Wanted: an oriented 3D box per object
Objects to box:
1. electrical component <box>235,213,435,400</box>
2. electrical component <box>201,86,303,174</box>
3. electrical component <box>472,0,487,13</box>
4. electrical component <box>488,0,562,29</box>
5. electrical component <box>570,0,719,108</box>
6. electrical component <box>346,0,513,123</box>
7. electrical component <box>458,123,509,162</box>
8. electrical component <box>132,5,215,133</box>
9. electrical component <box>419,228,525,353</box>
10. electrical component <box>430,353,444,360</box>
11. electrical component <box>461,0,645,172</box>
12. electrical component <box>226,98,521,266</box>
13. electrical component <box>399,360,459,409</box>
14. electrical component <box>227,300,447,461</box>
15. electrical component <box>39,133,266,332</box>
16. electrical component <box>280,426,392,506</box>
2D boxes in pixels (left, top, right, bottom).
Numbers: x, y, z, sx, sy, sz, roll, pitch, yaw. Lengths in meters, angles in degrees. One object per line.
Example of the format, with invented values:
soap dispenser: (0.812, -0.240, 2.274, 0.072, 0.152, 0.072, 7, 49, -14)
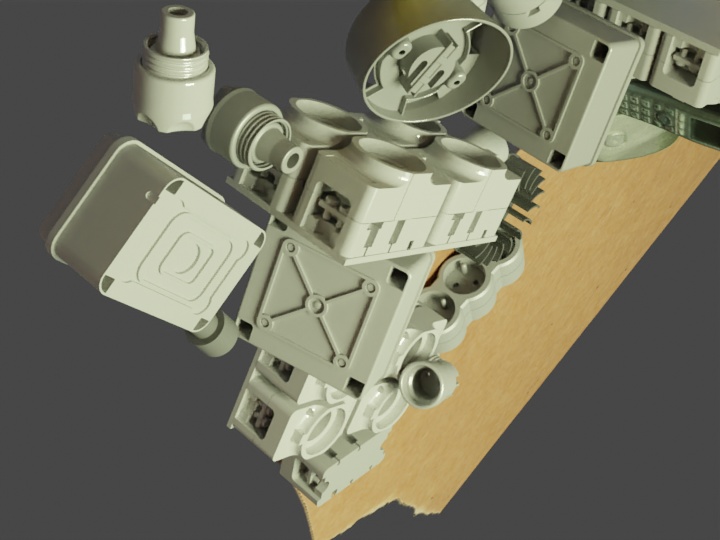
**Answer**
electrical component: (-0.019, 0.015, 0.744, 0.056, 0.109, 0.108, -40, 154, -62)
electrical component: (-0.061, -0.078, 0.632, 0.043, 0.062, 0.043, -38, 148, -29)
electrical component: (0.071, -0.192, 0.739, 0.044, 0.044, 0.065, -37, 153, -31)
electrical component: (0.114, -0.209, 0.773, 0.055, 0.055, 0.047, -54, 149, -1)
electrical component: (0.242, -0.198, 0.881, 0.089, 0.150, 0.061, -34, 145, -35)
electrical component: (0.042, -0.140, 0.704, 0.099, 0.064, 0.099, -19, 144, -15)
electrical component: (0.087, -0.088, 0.878, 0.078, 0.040, 0.040, -40, 149, -27)
electrical component: (-0.097, -0.107, 0.565, 0.043, 0.043, 0.062, -28, 141, -41)
electrical component: (0.102, 0.024, 1.013, 0.138, 0.052, 0.073, -46, 151, -15)
electrical component: (0.061, 0.092, 1.013, 0.048, 0.062, 0.048, -38, 148, -29)
electrical component: (0.147, -0.148, 0.832, 0.056, 0.109, 0.108, -18, 135, -45)
electrical component: (0.018, -0.064, 0.725, 0.186, 0.105, 0.060, -10, 129, -54)
electrical component: (0.060, 0.095, 0.907, 0.040, 0.040, 0.046, -62, 158, 14)
electrical component: (-0.011, 0.085, 0.895, 0.186, 0.060, 0.105, -10, 129, -54)
electrical component: (-0.116, -0.020, 0.615, 0.078, 0.057, 0.113, -55, 153, 0)
electrical component: (-0.024, 0.158, 0.959, 0.089, 0.056, 0.050, -28, 143, -41)
